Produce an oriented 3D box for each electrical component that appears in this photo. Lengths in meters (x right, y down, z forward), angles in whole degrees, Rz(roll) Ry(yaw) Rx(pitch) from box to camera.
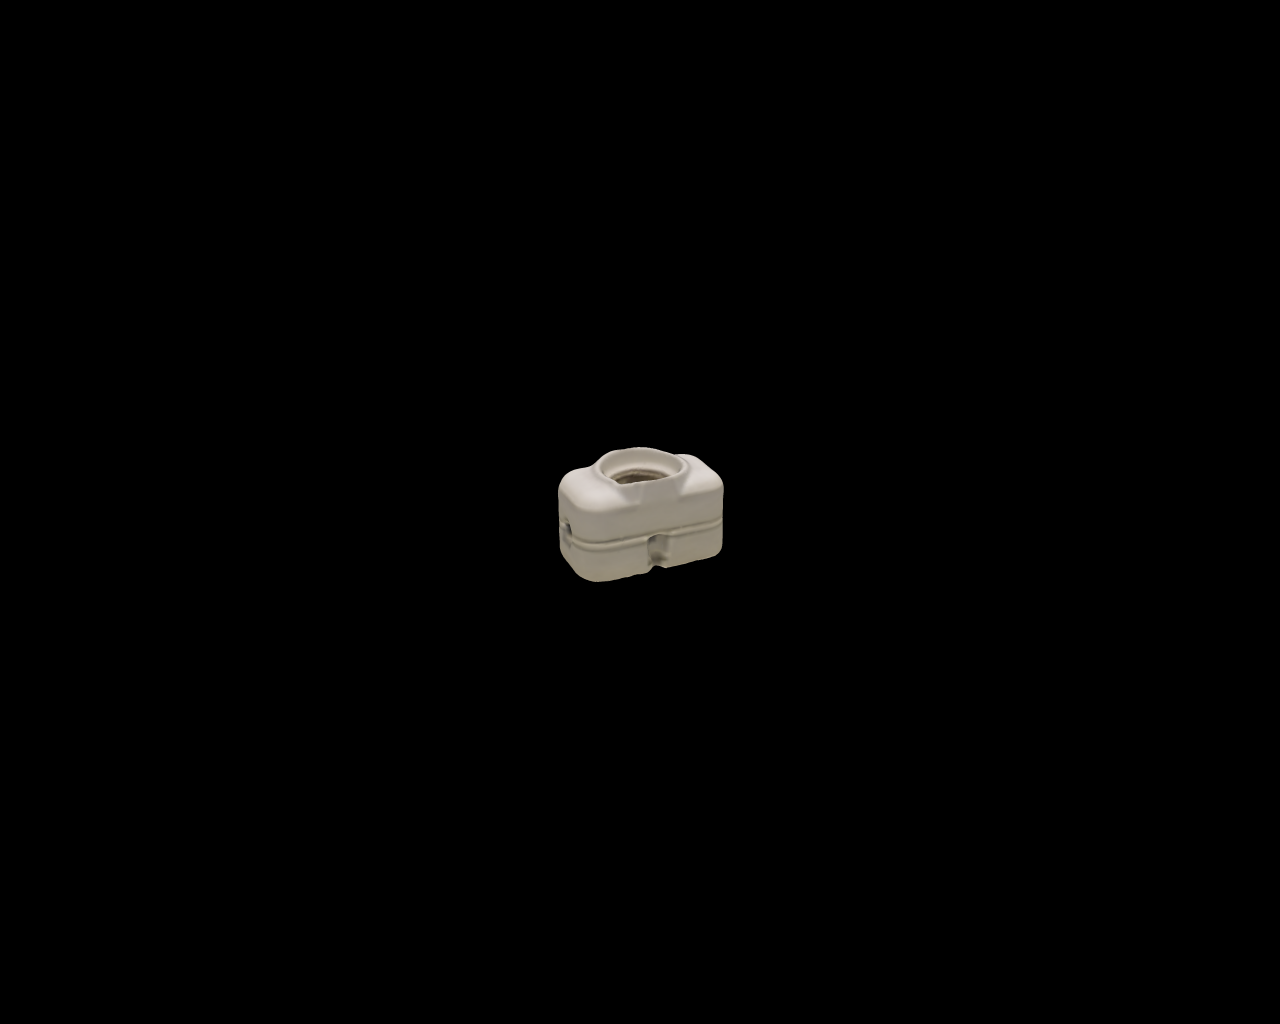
[{"bbox_3d":[0.001,-0.003,0.650,0.095,0.059,0.054,-10,28,-20],"label":"electrical component"}]
